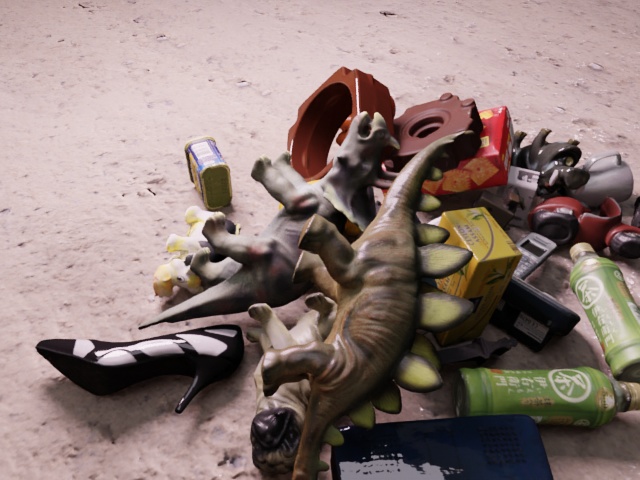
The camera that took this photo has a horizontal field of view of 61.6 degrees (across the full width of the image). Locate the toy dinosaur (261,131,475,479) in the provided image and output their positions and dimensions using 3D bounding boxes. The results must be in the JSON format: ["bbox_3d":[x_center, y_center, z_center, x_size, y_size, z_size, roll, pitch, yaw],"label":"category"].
[{"bbox_3d":[0.064,0.053,0.603,0.199,0.105,0.471,18,72,0],"label":"toy dinosaur"}]

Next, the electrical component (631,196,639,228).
[{"bbox_3d":[0.589,-0.026,0.896,0.115,0.058,0.134,18,46,19],"label":"electrical component"}]

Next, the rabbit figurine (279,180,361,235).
[{"bbox_3d":[-0.002,-0.002,0.822,0.162,0.121,0.173,-6,64,-8],"label":"rabbit figurine"}]

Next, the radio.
[{"bbox_3d":[0.130,0.266,0.576,0.230,0.073,0.131,-4,45,-3],"label":"radio"}]

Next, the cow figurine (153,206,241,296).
[{"bbox_3d":[-0.185,0.026,0.820,0.098,0.068,0.167,14,46,5],"label":"cow figurine"}]

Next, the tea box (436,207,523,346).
[{"bbox_3d":[0.192,0.051,0.724,0.068,0.169,0.098,-9,44,-17],"label":"tea box"}]

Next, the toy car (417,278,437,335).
[{"bbox_3d":[0.105,0.088,0.730,0.109,0.161,0.103,-24,89,-3],"label":"toy car"}]

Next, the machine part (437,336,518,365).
[{"bbox_3d":[0.180,0.150,0.701,0.139,0.084,0.039,-11,78,0],"label":"machine part"}]

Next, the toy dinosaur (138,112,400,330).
[{"bbox_3d":[-0.047,0.007,0.727,0.192,0.131,0.404,37,88,8],"label":"toy dinosaur"}]

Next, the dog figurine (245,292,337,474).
[{"bbox_3d":[-0.008,0.177,0.658,0.172,0.121,0.191,-12,59,-5],"label":"dog figurine"}]

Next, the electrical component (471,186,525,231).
[{"bbox_3d":[0.287,-0.044,0.883,0.078,0.102,0.045,27,45,11],"label":"electrical component"}]

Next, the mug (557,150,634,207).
[{"bbox_3d":[0.481,-0.103,0.944,0.107,0.109,0.081,-15,51,0],"label":"mug"}]

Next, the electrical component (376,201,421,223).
[{"bbox_3d":[0.126,-0.015,0.806,0.048,0.074,0.119,-49,28,-19],"label":"electrical component"}]

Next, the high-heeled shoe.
[{"bbox_3d":[-0.227,0.134,0.699,0.249,0.086,0.145,19,44,10],"label":"high-heeled shoe"}]

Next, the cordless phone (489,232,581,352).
[{"bbox_3d":[0.324,0.061,0.786,0.147,0.088,0.184,34,47,29],"label":"cordless phone"}]

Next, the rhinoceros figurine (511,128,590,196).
[{"bbox_3d":[0.395,-0.134,0.944,0.073,0.112,0.190,19,10,-19],"label":"rhinoceros figurine"}]

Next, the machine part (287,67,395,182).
[{"bbox_3d":[0.031,-0.171,0.914,0.087,0.201,0.201,18,56,-33],"label":"machine part"}]

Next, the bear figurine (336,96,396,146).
[{"bbox_3d":[0.073,-0.212,1.037,0.132,0.120,0.196,14,51,17],"label":"bear figurine"}]

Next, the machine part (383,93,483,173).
[{"bbox_3d":[0.182,-0.173,0.892,0.179,0.056,0.179,-21,35,16],"label":"machine part"}]

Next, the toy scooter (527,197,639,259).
[{"bbox_3d":[0.442,-0.034,0.888,0.184,0.075,0.135,15,38,17],"label":"toy scooter"}]
